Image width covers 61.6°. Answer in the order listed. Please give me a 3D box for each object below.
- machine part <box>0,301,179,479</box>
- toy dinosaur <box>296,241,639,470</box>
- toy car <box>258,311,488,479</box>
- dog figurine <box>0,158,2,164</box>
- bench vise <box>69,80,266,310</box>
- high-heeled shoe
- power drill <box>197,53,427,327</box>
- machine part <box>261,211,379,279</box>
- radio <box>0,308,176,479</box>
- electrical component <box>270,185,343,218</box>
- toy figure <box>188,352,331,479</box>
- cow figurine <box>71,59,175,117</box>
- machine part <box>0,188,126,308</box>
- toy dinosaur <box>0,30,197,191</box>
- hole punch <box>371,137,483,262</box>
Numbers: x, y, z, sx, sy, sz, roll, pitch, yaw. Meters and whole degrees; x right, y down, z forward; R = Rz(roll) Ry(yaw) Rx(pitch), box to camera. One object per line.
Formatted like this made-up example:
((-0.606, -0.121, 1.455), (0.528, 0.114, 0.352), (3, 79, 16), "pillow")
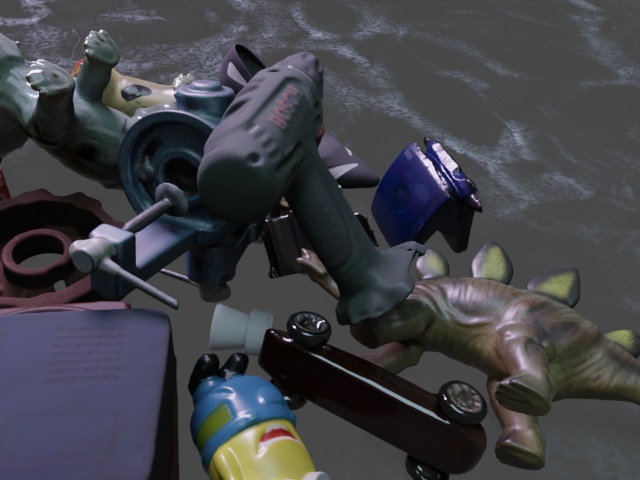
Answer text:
((-0.209, 0.145, 0.399), (0.201, 0.087, 0.202), (-3, 43, -13), "machine part")
((0.193, 0.097, 0.507), (0.472, 0.105, 0.198), (24, 45, 16), "toy dinosaur")
((0.041, 0.130, 0.456), (0.202, 0.089, 0.053), (23, 29, 16), "toy car")
((-0.447, -0.053, 0.572), (0.190, 0.121, 0.172), (4, 81, -39), "dog figurine")
((-0.125, -0.015, 0.465), (0.129, 0.223, 0.241), (21, 29, 7), "bench vise")
((-0.024, -0.164, 0.716), (0.249, 0.145, 0.086), (21, 45, 15), "high-heeled shoe")
((0.007, -0.048, 0.447), (0.086, 0.207, 0.232), (-21, 20, 28), "power drill")
((-0.001, -0.002, 0.613), (0.139, 0.039, 0.084), (-9, 72, -26), "machine part")
((-0.205, 0.115, 0.318), (0.230, 0.073, 0.131), (-3, 45, -11), "radio")
((-0.018, -0.052, 0.671), (0.102, 0.045, 0.078), (2, 45, -8), "electrical component")
((-0.048, 0.169, 0.408), (0.082, 0.089, 0.180), (-13, 39, -29), "toy figure")
((-0.240, -0.175, 0.703), (0.195, 0.127, 0.085), (4, 40, -10), "cow figurine")
((-0.279, 0.023, 0.538), (0.179, 0.056, 0.179), (6, 43, -6), "machine part")
((-0.232, -0.115, 0.622), (0.404, 0.192, 0.131), (29, 53, -31), "toy dinosaur")
((0.121, -0.045, 0.645), (0.092, 0.115, 0.142), (-11, 46, -10), "hole punch")
